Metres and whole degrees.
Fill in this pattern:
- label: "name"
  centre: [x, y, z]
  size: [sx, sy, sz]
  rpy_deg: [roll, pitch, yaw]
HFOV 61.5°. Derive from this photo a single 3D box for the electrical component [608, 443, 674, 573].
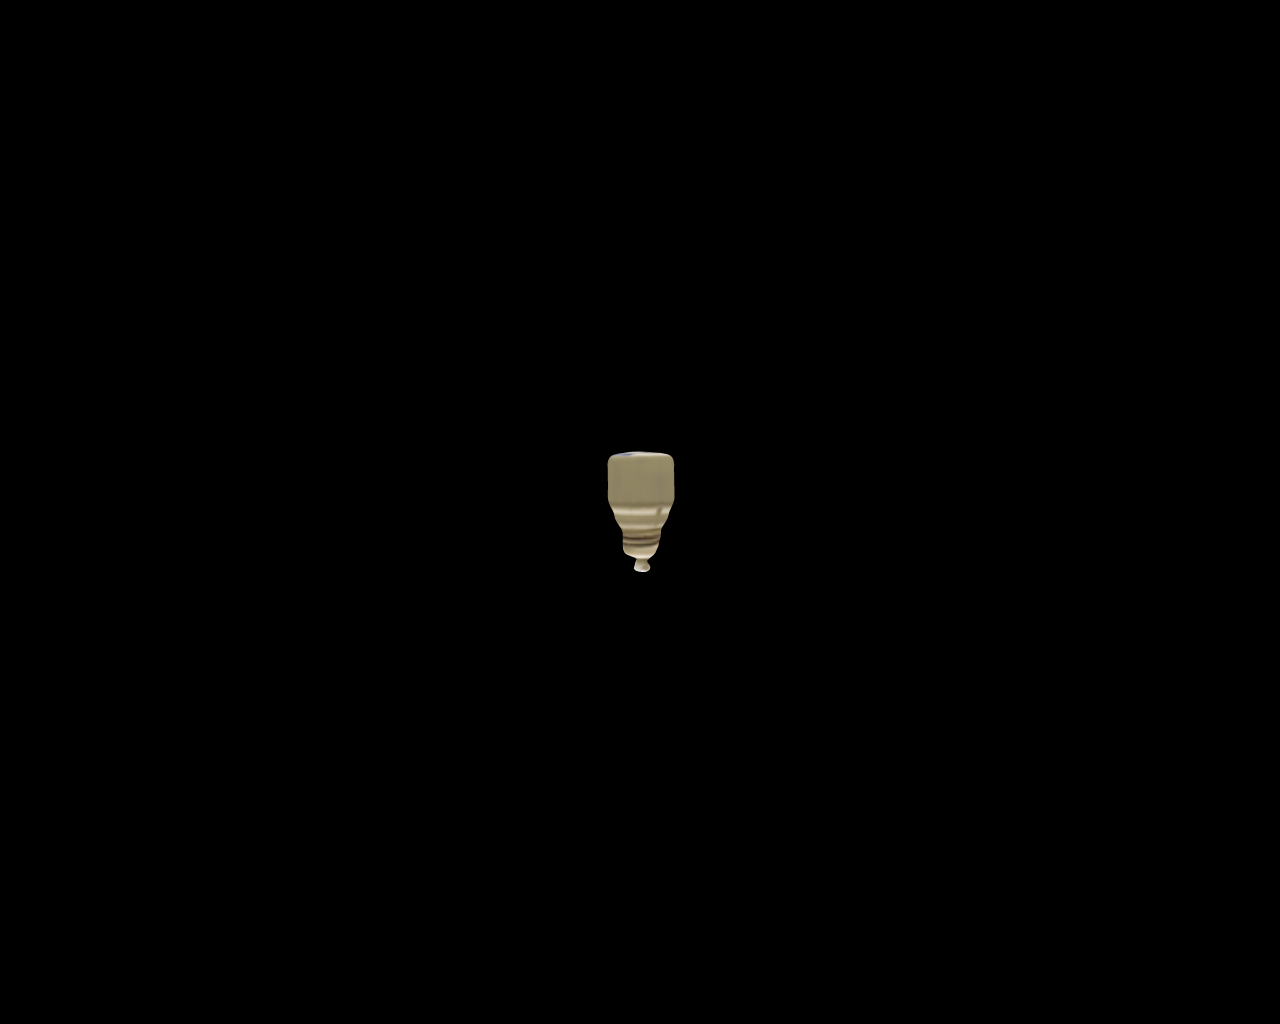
- label: "electrical component"
  centre: [0.001, -0.003, 0.650]
  size: [0.040, 0.078, 0.040]
  rpy_deg: [0, 3, 0]
